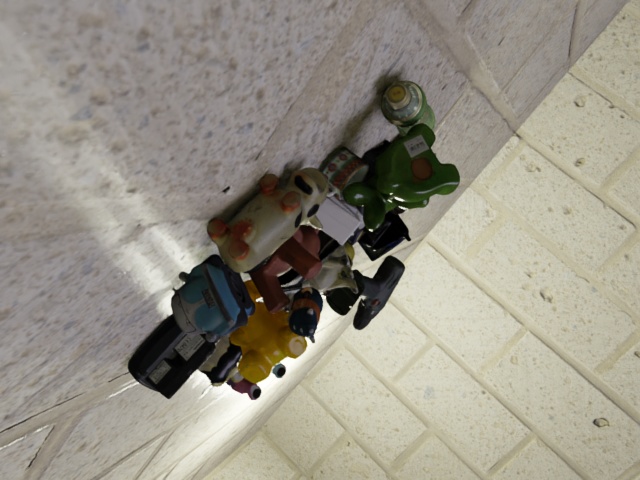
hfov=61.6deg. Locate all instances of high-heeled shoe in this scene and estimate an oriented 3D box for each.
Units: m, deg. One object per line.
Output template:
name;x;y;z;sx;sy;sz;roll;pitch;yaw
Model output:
high-heeled shoe;-0.002;-0.003;1.015;0.145;0.086;0.248;-32;163;-41

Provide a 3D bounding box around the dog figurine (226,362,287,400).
dog figurine;-0.188;0.269;1.198;0.108;0.191;0.219;-44;-159;-28

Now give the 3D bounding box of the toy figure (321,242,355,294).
toy figure;0.013;0.069;1.274;0.180;0.082;0.089;-36;165;-30

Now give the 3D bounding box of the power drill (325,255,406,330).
power drill;0.106;0.141;1.317;0.207;0.086;0.232;11;118;-50

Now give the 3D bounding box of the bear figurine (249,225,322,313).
bear figurine;-0.042;0.034;0.908;0.120;0.132;0.195;-46;162;16

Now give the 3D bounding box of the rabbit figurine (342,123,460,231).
rabbit figurine;0.122;-0.082;0.880;0.159;0.121;0.170;-38;179;-20

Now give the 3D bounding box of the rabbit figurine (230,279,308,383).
rabbit figurine;-0.114;0.128;0.923;0.122;0.173;0.162;-34;-153;9

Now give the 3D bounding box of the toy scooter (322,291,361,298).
toy scooter;0.048;0.115;1.394;0.184;0.135;0.075;-27;158;-53

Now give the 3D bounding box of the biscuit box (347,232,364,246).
biscuit box;0.091;-0.069;1.161;0.063;0.059;0.202;-40;165;-28

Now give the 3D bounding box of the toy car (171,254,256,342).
toy car;-0.160;0.087;0.773;0.103;0.109;0.161;-24;178;0

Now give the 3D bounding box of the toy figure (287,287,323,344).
toy figure;-0.024;0.120;0.873;0.058;0.064;0.154;-28;-171;9

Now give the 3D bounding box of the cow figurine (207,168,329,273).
cow figurine;-0.059;-0.029;0.757;0.195;0.086;0.127;-45;161;-20

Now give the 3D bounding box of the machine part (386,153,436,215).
machine part;0.224;-0.139;1.322;0.243;0.079;0.079;-43;167;-33

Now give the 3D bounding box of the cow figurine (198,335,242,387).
cow figurine;-0.168;0.197;1.039;0.167;0.098;0.068;-45;160;-11

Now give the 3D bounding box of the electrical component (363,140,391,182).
electrical component;0.099;-0.133;1.031;0.119;0.048;0.074;-38;163;-33

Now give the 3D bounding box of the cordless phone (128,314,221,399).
cordless phone;-0.223;0.177;0.895;0.146;0.089;0.184;-47;178;-2

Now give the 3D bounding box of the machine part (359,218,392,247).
machine part;0.122;-0.023;1.180;0.084;0.039;0.139;-42;169;-1

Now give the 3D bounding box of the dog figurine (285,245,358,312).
dog figurine;-0.028;0.067;1.177;0.191;0.121;0.172;-16;-158;4

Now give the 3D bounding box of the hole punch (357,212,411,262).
hole punch;0.144;-0.022;1.330;0.116;0.142;0.092;-28;159;-18
